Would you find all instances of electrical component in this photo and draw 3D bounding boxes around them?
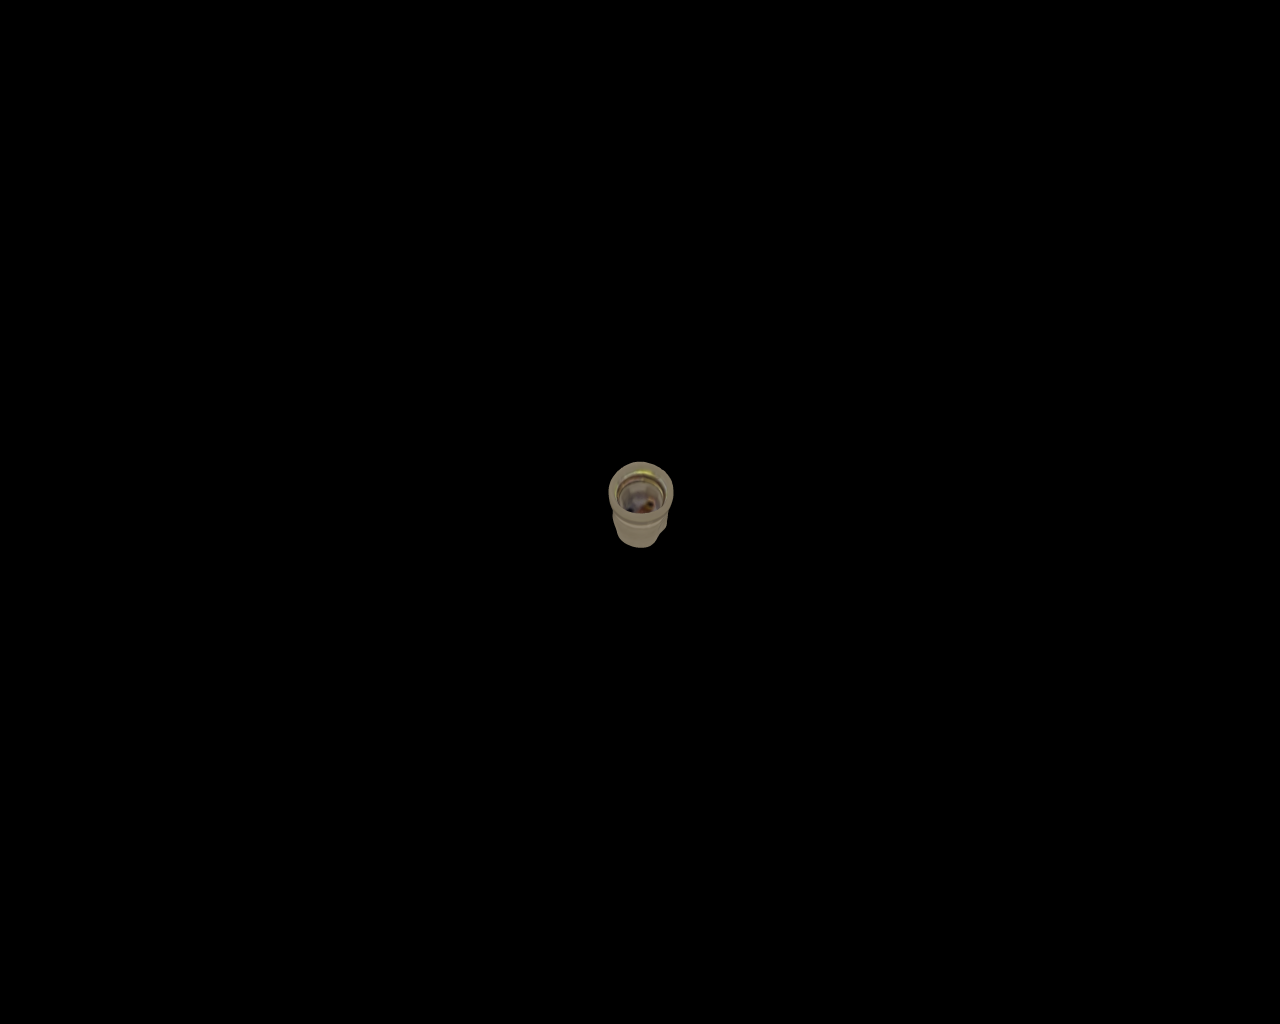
[{"bbox_3d":[0.001,-0.003,0.650,0.040,0.040,0.046,0,-32,0],"label":"electrical component"}]
